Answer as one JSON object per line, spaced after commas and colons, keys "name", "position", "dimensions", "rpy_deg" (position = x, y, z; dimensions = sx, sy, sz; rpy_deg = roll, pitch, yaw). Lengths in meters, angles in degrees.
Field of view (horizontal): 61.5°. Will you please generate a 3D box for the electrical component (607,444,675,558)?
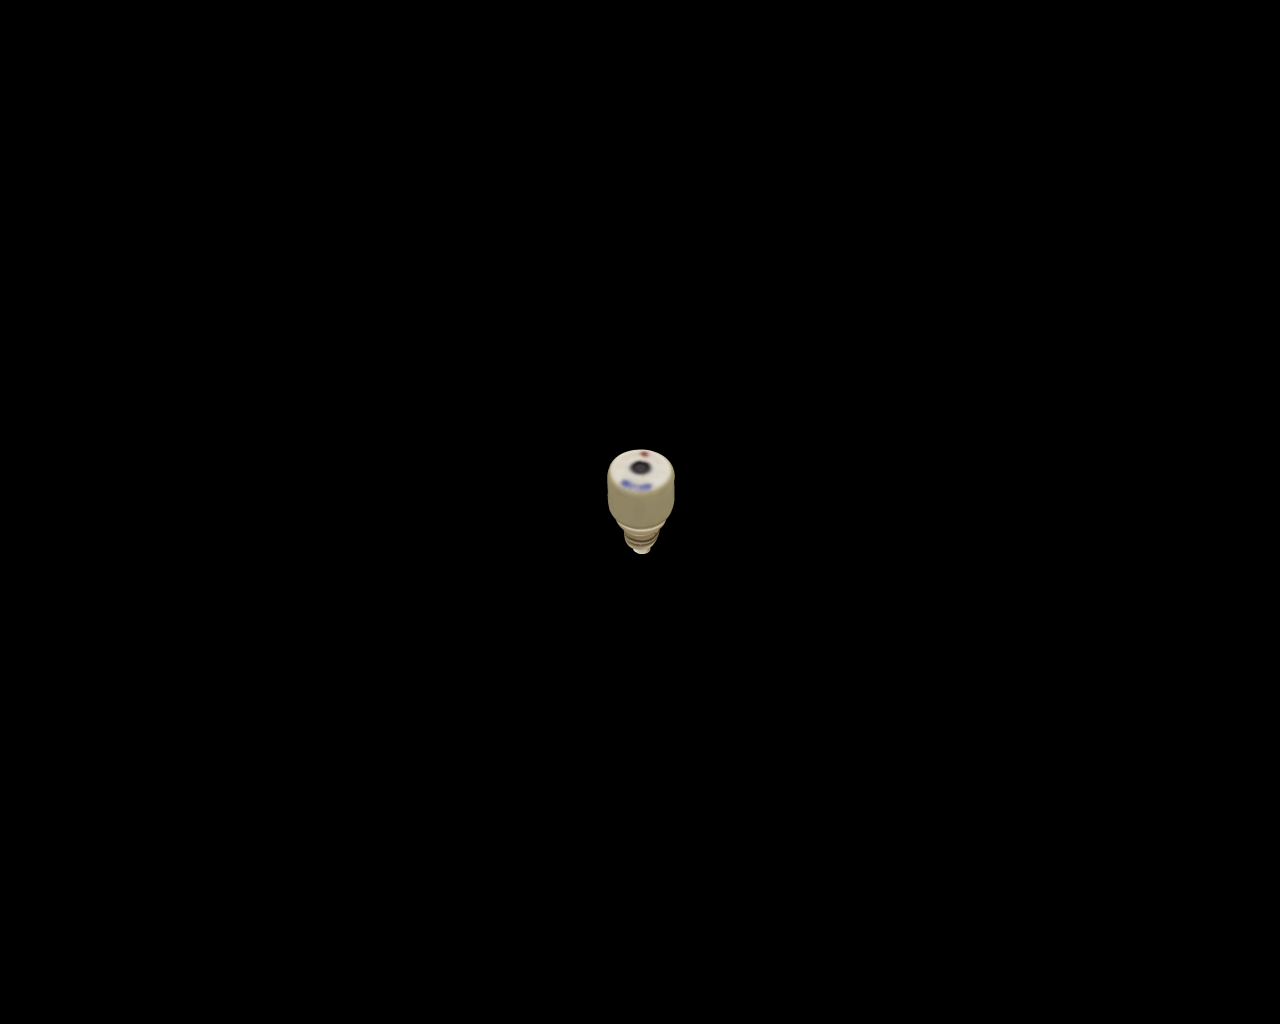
{"name": "electrical component", "position": [0.001, -0.003, 0.650], "dimensions": [0.040, 0.040, 0.078], "rpy_deg": [0, -44, 0]}
